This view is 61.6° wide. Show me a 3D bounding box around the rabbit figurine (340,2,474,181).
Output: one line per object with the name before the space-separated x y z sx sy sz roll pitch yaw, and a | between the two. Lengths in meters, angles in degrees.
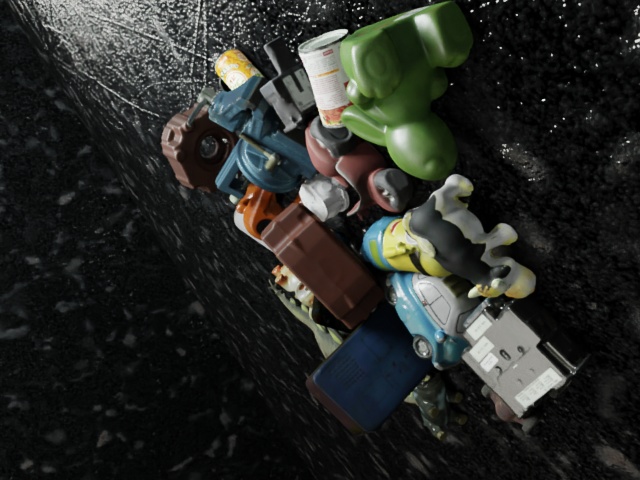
rabbit figurine | 0.082 -0.140 0.570 0.159 0.121 0.170 25 142 62

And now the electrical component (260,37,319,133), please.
electrical component | -0.045 -0.222 0.767 0.119 0.075 0.048 55 158 -14

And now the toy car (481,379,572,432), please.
toy car | 0.285 0.208 0.759 0.089 0.053 0.202 45 157 29

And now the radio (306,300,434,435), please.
radio | 0.101 0.197 0.880 0.131 0.229 0.073 45 158 9

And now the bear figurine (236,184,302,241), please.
bear figurine | -0.103 -0.081 1.073 0.120 0.132 0.196 27 -159 -22

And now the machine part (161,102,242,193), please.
machine part | -0.216 -0.181 1.052 0.056 0.179 0.179 26 145 44

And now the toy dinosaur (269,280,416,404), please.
toy dinosaur | 0.052 0.233 1.202 0.472 0.105 0.198 25 137 35

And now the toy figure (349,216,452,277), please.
toy figure | 0.123 0.008 0.754 0.089 0.082 0.180 35 159 -25

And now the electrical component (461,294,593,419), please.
electrical component | 0.244 0.134 0.669 0.134 0.058 0.114 50 132 22

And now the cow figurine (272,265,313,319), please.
cow figurine | -0.030 0.099 1.147 0.127 0.085 0.195 39 180 -14

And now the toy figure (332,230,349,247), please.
toy figure | -0.001 -0.005 1.021 0.155 0.058 0.064 33 111 44

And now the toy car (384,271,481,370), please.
toy car | 0.174 0.092 0.768 0.162 0.109 0.103 59 137 20

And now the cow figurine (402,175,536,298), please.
cow figurine | 0.177 0.014 0.633 0.167 0.098 0.068 50 152 7

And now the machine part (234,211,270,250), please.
machine part | -0.117 -0.027 1.187 0.243 0.079 0.079 32 149 45

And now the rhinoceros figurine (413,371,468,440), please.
rhinoceros figurine | 0.207 0.284 1.007 0.112 0.073 0.190 39 157 58

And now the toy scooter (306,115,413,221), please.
toy scooter | 0.047 -0.092 0.775 0.184 0.075 0.135 44 157 13

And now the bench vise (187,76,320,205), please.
bench vise | -0.117 -0.140 0.875 0.223 0.129 0.240 21 142 -21

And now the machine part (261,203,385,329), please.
machine part | 0.003 0.034 0.852 0.201 0.087 0.201 47 179 -6

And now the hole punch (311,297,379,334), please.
hole punch | 0.053 0.102 1.010 0.142 0.092 0.115 15 110 26
